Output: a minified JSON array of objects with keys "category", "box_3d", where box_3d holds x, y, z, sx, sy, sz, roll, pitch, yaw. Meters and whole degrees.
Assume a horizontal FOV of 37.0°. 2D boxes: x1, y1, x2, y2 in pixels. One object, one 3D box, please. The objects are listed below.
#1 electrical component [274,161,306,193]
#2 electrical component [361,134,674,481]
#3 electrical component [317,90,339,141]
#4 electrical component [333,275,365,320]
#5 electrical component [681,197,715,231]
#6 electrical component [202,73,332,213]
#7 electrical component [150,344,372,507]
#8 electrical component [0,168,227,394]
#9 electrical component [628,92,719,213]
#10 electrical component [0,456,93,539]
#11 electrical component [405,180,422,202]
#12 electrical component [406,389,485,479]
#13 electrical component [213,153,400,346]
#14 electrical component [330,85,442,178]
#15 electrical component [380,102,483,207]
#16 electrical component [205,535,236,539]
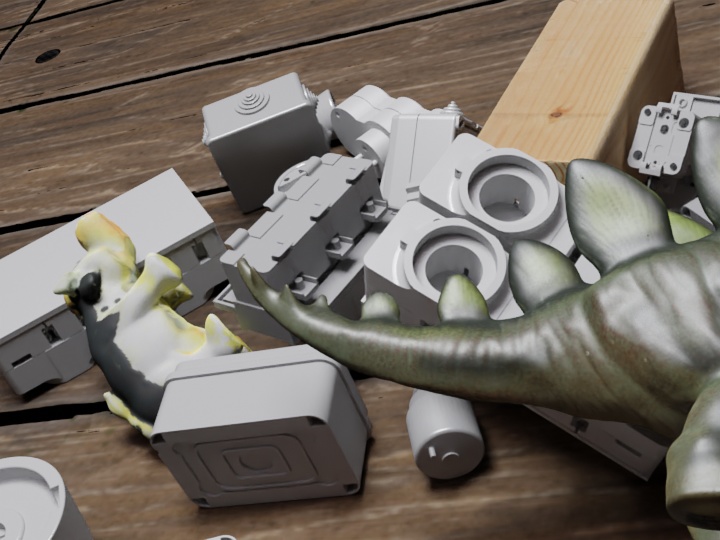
[{"category":"electrical component","box_3d":[-0.033,-0.052,0.835,0.055,0.047,0.055,-14,37,11]},{"category":"electrical component","box_3d":[0.106,0.014,0.591,0.186,0.060,0.105,31,68,16]},{"category":"electrical component","box_3d":[-0.048,-0.125,0.941,0.065,0.044,0.044,-23,36,6]},{"category":"electrical component","box_3d":[0.000,0.000,0.754,0.077,0.047,0.065,-27,37,-10]},{"category":"electrical component","box_3d":[0.243,-0.002,0.606,0.057,0.078,0.113,-30,37,-6]},{"category":"electrical component","box_3d":[-0.074,-0.105,0.882,0.100,0.099,0.048,-21,49,2]},{"category":"electrical component","box_3d":[-0.057,0.092,0.640,0.113,0.078,0.057,-9,41,17]},{"category":"electrical component","box_3d":[-0.200,0.009,0.833,0.186,0.060,0.105,-30,37,-11]},{"category":"electrical component","box_3d":[0.214,-0.081,0.721,0.042,0.064,0.081,17,93,42]},{"category":"electrical component","box_3d":[-0.210,0.171,0.632,0.108,0.060,0.108,-14,37,11]},{"category":"electrical component","box_3d":[0.068,-0.015,0.701,0.056,0.089,0.050,-12,37,14]},{"category":"electrical component","box_3d":[0.047,0.085,0.627,0.040,0.040,0.078,-18,36,5]},{"category":"electrical component","box_3d":[-0.032,-0.018,0.695,0.079,0.063,0.121,14,47,34]},{"category":"electrical component","box_3d":[0.020,-0.098,0.862,0.074,0.052,0.138,-38,40,-21]},{"category":"electrical component","box_3d":[0.053,-0.073,0.768,0.061,0.062,0.096,6,87,31]},{"category":"electrical component","box_3d":[-0.104,0.194,0.552,0.113,0.057,0.078,-16,37,8]}]
